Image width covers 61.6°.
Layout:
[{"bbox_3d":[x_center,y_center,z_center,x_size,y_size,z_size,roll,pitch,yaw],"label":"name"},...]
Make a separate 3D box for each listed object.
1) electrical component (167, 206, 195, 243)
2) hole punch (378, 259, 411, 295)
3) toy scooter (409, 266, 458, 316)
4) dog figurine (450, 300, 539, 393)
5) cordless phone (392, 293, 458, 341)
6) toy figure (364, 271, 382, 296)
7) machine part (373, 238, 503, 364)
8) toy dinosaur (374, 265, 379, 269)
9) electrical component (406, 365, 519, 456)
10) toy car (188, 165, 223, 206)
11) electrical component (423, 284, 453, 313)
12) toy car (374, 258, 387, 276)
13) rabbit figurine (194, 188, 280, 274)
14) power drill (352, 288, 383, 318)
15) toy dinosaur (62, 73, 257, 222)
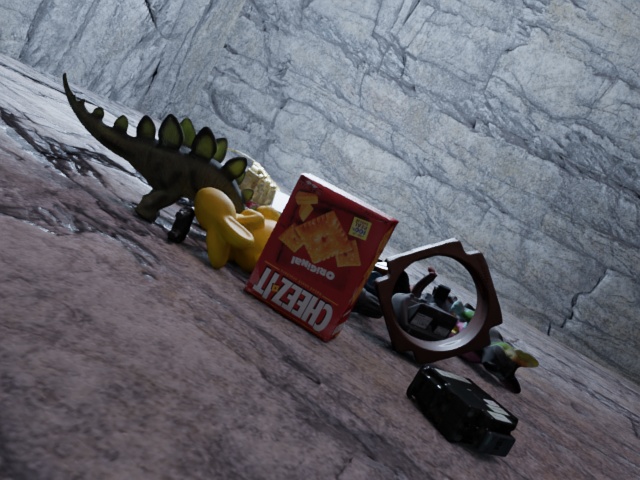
[{"bbox_3d":[-0.238,-0.029,0.931,0.021,0.063,0.094,25,7,0],"label":"electrical component"},{"bbox_3d":[0.156,0.126,1.315,0.142,0.092,0.116,28,38,-25],"label":"hole punch"},{"bbox_3d":[0.291,0.148,1.399,0.184,0.135,0.075,34,8,33],"label":"toy scooter"},{"bbox_3d":[0.382,0.243,1.211,0.219,0.108,0.191,38,9,35],"label":"dog figurine"},{"bbox_3d":[0.194,0.151,1.163,0.146,0.088,0.184,24,11,-27],"label":"cordless phone"},{"bbox_3d":[0.107,0.114,1.141,0.154,0.058,0.064,89,-12,-63],"label":"toy figure"},{"bbox_3d":[0.211,0.109,0.980,0.087,0.201,0.201,21,52,-87],"label":"machine part"},{"bbox_3d":[-0.002,0.002,1.139,0.192,0.131,0.405,4,3,-7],"label":"toy dinosaur"},{"bbox_3d":[0.202,0.238,0.741,0.115,0.058,0.134,22,10,-31],"label":"electrical component"},{"bbox_3d":[-0.267,-0.119,1.298,0.109,0.102,0.162,24,31,11],"label":"toy car"},{"bbox_3d":[0.277,0.163,1.284,0.075,0.119,0.048,27,45,7],"label":"electrical component"},{"bbox_3d":[0.095,0.066,1.262,0.202,0.089,0.053,16,-35,48],"label":"toy car"},{"bbox_3d":[-0.156,-0.014,0.941,0.173,0.122,0.162,46,22,-25],"label":"rabbit figurine"},{"bbox_3d":[0.015,0.091,0.987,0.232,0.086,0.207,28,11,10],"label":"power drill"},{"bbox_3d":[-0.264,-0.126,0.995,0.471,0.198,0.105,25,4,-34],"label":"toy dinosaur"}]
